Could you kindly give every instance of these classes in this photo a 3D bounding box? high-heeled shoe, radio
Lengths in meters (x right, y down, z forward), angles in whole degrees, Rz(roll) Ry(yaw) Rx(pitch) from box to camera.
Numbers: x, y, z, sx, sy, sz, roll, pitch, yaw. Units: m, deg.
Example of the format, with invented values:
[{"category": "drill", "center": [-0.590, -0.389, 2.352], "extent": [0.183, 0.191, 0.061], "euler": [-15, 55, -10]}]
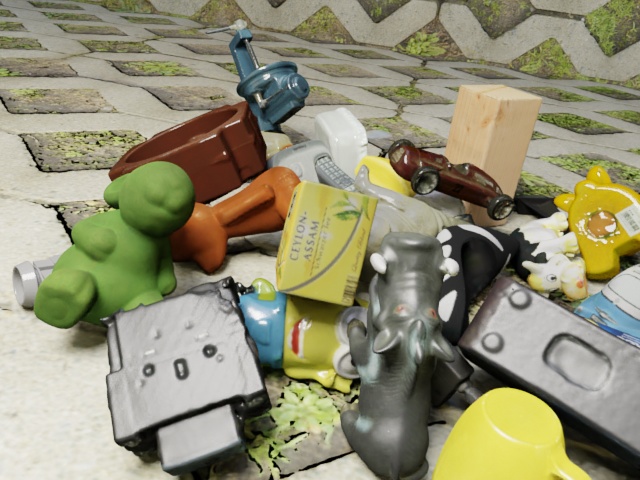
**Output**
[{"category": "high-heeled shoe", "center": [0.177, 0.044, 0.595], "extent": [0.249, 0.086, 0.145], "euler": [-19, 22, -26]}, {"category": "radio", "center": [0.226, 0.121, 0.428], "extent": [0.230, 0.073, 0.131], "euler": [30, -7, 28]}]

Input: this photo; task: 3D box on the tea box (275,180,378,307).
[{"category": "tea box", "center": [-0.001, -0.002, 0.518], "extent": [0.068, 0.098, 0.169], "euler": [13, 1, -5]}]

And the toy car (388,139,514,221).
[{"category": "toy car", "center": [0.181, -0.083, 0.723], "extent": [0.202, 0.053, 0.089], "euler": [14, 27, -26]}]

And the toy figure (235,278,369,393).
[{"category": "toy figure", "center": [-0.026, 0.083, 0.515], "extent": [0.180, 0.082, 0.089], "euler": [4, 28, 0]}]

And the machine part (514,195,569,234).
[{"category": "machine part", "center": [0.376, -0.045, 0.896], "extent": [0.084, 0.039, 0.139], "euler": [8, 26, -10]}]

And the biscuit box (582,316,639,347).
[{"category": "biscuit box", "center": [0.272, 0.120, 0.534], "extent": [0.203, 0.062, 0.059], "euler": [21, 32, 25]}]

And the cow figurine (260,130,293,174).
[{"category": "cow figurine", "center": [-0.146, -0.160, 0.939], "extent": [0.195, 0.085, 0.127], "euler": [-2, 35, -11]}]

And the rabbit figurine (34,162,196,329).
[{"category": "rabbit figurine", "center": [-0.170, -0.003, 0.520], "extent": [0.121, 0.170, 0.159], "euler": [30, 20, -22]}]

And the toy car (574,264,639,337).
[{"category": "toy car", "center": [0.368, 0.074, 0.603], "extent": [0.162, 0.102, 0.109], "euler": [-1, 28, -20]}]

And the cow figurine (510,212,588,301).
[{"category": "cow figurine", "center": [0.289, 0.027, 0.700], "extent": [0.098, 0.068, 0.167], "euler": [-14, 19, 20]}]

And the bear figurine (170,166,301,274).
[{"category": "bear figurine", "center": [-0.101, -0.007, 0.655], "extent": [0.196, 0.132, 0.120], "euler": [-28, -8, -11]}]

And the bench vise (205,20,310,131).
[{"category": "bench vise", "center": [-0.119, -0.289, 1.014], "extent": [0.129, 0.240, 0.224], "euler": [-21, -3, -32]}]

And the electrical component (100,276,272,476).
[{"category": "electrical component", "center": [-0.102, 0.107, 0.419], "extent": [0.115, 0.058, 0.134], "euler": [-19, 60, -8]}]

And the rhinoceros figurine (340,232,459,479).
[{"category": "rhinoceros figurine", "center": [0.059, 0.088, 0.420], "extent": [0.073, 0.190, 0.112], "euler": [6, 2, 1]}]

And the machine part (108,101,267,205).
[{"category": "machine part", "center": [-0.178, -0.113, 0.764], "extent": [0.201, 0.087, 0.201], "euler": [-20, 25, 4]}]

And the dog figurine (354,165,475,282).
[{"category": "dog figurine", "center": [0.112, 0.011, 0.673], "extent": [0.191, 0.121, 0.172], "euler": [22, 54, -3]}]

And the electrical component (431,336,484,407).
[{"category": "electrical component", "center": [0.108, 0.122, 0.490], "extent": [0.021, 0.063, 0.094], "euler": [-24, 58, -34]}]

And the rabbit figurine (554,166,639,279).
[{"category": "rabbit figurine", "center": [0.418, -0.020, 0.782], "extent": [0.173, 0.122, 0.162], "euler": [10, 40, -49]}]

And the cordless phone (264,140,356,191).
[{"category": "cordless phone", "center": [0.011, -0.063, 0.814], "extent": [0.184, 0.088, 0.146], "euler": [39, 37, 17]}]
